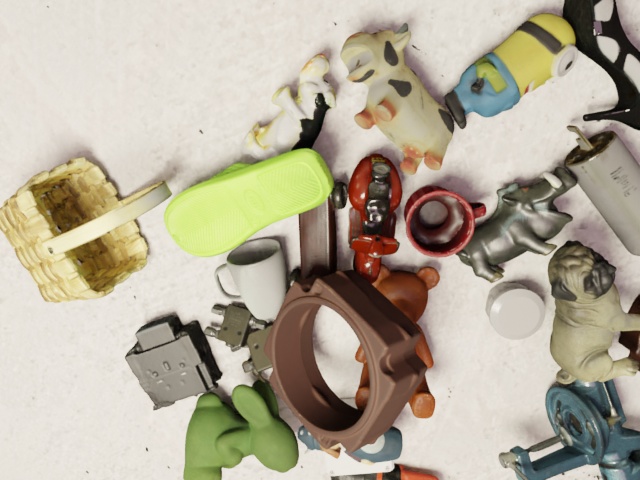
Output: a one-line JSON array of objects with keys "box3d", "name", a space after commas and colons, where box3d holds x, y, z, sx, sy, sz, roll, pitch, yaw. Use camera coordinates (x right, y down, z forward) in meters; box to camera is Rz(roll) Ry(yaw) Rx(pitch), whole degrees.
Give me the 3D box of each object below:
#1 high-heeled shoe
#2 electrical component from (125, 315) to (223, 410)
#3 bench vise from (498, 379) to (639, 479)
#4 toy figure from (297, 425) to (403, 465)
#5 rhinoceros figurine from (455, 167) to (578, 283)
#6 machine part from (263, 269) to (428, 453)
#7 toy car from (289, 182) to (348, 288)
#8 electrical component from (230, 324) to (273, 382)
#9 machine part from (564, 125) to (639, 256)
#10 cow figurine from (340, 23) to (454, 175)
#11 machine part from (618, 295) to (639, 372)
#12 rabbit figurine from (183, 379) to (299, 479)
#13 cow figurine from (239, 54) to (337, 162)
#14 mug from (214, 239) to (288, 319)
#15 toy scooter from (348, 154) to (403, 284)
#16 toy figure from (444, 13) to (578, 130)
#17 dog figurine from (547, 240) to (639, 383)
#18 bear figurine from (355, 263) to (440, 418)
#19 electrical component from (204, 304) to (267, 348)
[{"box3d": [0.404, -0.259, 0.693, 0.145, 0.086, 0.248, -11, 108, 1], "name": "high-heeled shoe"}, {"box3d": [-0.233, 0.187, 0.845, 0.115, 0.058, 0.134, -22, 104, 6], "name": "electrical component"}, {"box3d": [0.387, 0.317, 0.814, 0.241, 0.129, 0.223, -16, 97, -12], "name": "bench vise"}, {"box3d": [0.044, 0.294, 0.803, 0.154, 0.064, 0.057, 7, 128, -3], "name": "toy figure"}, {"box3d": [0.281, -0.022, 0.761, 0.190, 0.073, 0.112, -41, 78, 20], "name": "rhinoceros figurine"}, {"box3d": [0.024, 0.158, 0.716, 0.202, 0.087, 0.200, 42, 122, 29], "name": "machine part"}, {"box3d": [-0.002, -0.002, 0.788, 0.089, 0.053, 0.202, 3, 104, 22], "name": "toy car"}, {"box3d": [-0.081, 0.177, 0.845, 0.102, 0.045, 0.078, -29, 74, 7], "name": "electrical component"}, {"box3d": [0.419, -0.063, 0.743, 0.079, 0.079, 0.243, -38, 101, 11], "name": "machine part"}, {"box3d": [0.104, -0.193, 0.709, 0.194, 0.085, 0.127, 42, 63, -21], "name": "cow figurine"}, {"box3d": [0.549, 0.142, 0.805, 0.179, 0.056, 0.179, 1, 104, 2], "name": "machine part"}, {"box3d": [-0.110, 0.301, 0.843, 0.170, 0.121, 0.159, 2, 83, 17], "name": "rabbit figurine"}, {"box3d": [-0.026, -0.166, 0.737, 0.098, 0.068, 0.167, 38, 106, -14], "name": "cow figurine"}, {"box3d": [-0.096, 0.066, 0.796, 0.110, 0.081, 0.107, -16, 114, 0], "name": "mug"}, {"box3d": [0.073, -0.029, 0.721, 0.075, 0.135, 0.183, 5, 91, 1], "name": "toy scooter"}, {"box3d": [0.248, -0.222, 0.707, 0.180, 0.082, 0.089, -29, 104, 12], "name": "toy figure"}, {"box3d": [0.348, 0.106, 0.738, 0.190, 0.121, 0.172, 30, 87, -30], "name": "dog figurine"}, {"box3d": [0.117, 0.140, 0.785, 0.120, 0.132, 0.195, 7, 111, 3], "name": "bear figurine"}, {"box3d": [-0.130, 0.134, 0.829, 0.094, 0.021, 0.063, 14, 82, 13], "name": "electrical component"}]
